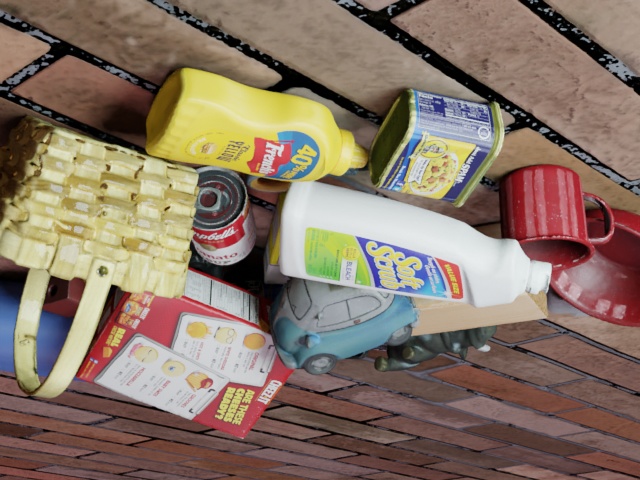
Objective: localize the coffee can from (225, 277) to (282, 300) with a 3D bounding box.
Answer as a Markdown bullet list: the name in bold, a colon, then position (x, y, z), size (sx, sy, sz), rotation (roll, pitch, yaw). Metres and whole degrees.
- **coffee can**: position (-0.082, 0.097, 1.306), size (0.140, 0.103, 0.102), rotation (-5, 157, 11)

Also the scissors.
- **scissors**: position (0.014, -0.064, 1.029), size (0.201, 0.016, 0.096), rotation (6, 159, -13)

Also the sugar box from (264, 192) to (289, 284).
- **sugar box**: position (-0.008, 0.001, 1.150), size (0.093, 0.048, 0.176), rotation (2, 161, -9)

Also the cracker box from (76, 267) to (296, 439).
- **cracker box**: position (-0.144, 0.119, 1.207), size (0.213, 0.072, 0.164), rotation (23, 122, -19)

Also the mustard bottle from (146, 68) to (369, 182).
- **mustard bottle**: position (-0.045, -0.089, 0.911), size (0.191, 0.058, 0.096), rotation (10, 149, -25)

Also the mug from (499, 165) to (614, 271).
- **mug**: position (0.230, -0.022, 1.046), size (0.117, 0.081, 0.093), rotation (0, 158, 0)

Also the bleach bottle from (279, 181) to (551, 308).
- **bleach bottle**: position (0.090, 0.008, 0.999), size (0.251, 0.068, 0.103), rotation (10, 135, 7)

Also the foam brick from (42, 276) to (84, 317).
- **foam brick**: position (-0.283, 0.042, 1.205), size (0.053, 0.078, 0.051), rotation (-14, 156, 30)

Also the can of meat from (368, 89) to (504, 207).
- **can of meat**: position (0.097, -0.080, 0.920), size (0.083, 0.057, 0.102), rotation (9, 143, -16)

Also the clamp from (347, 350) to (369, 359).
- **clamp**: position (-0.035, 0.148, 1.502), size (0.164, 0.036, 0.210), rotation (19, 162, -9)

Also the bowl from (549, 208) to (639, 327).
- **bowl**: position (0.314, 0.018, 1.128), size (0.162, 0.055, 0.162), rotation (24, 147, 17)

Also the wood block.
- **wood block**: position (0.143, 0.048, 1.206), size (0.206, 0.090, 0.090), rotation (-10, 156, 24)

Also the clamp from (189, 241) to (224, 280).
- **clamp**: position (-0.146, 0.013, 1.188), size (0.120, 0.039, 0.172), rotation (4, 154, -21)

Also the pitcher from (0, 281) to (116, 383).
- **pitcher**: position (-0.302, 0.119, 1.330), size (0.242, 0.149, 0.145), rotation (5, -164, -4)

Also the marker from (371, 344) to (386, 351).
- **marker**: position (0.094, 0.152, 1.552), size (0.121, 0.020, 0.020), rotation (9, 156, -21)

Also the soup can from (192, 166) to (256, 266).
- **soup can**: position (-0.101, -0.022, 1.062), size (0.068, 0.068, 0.102), rotation (-1, 158, 2)
